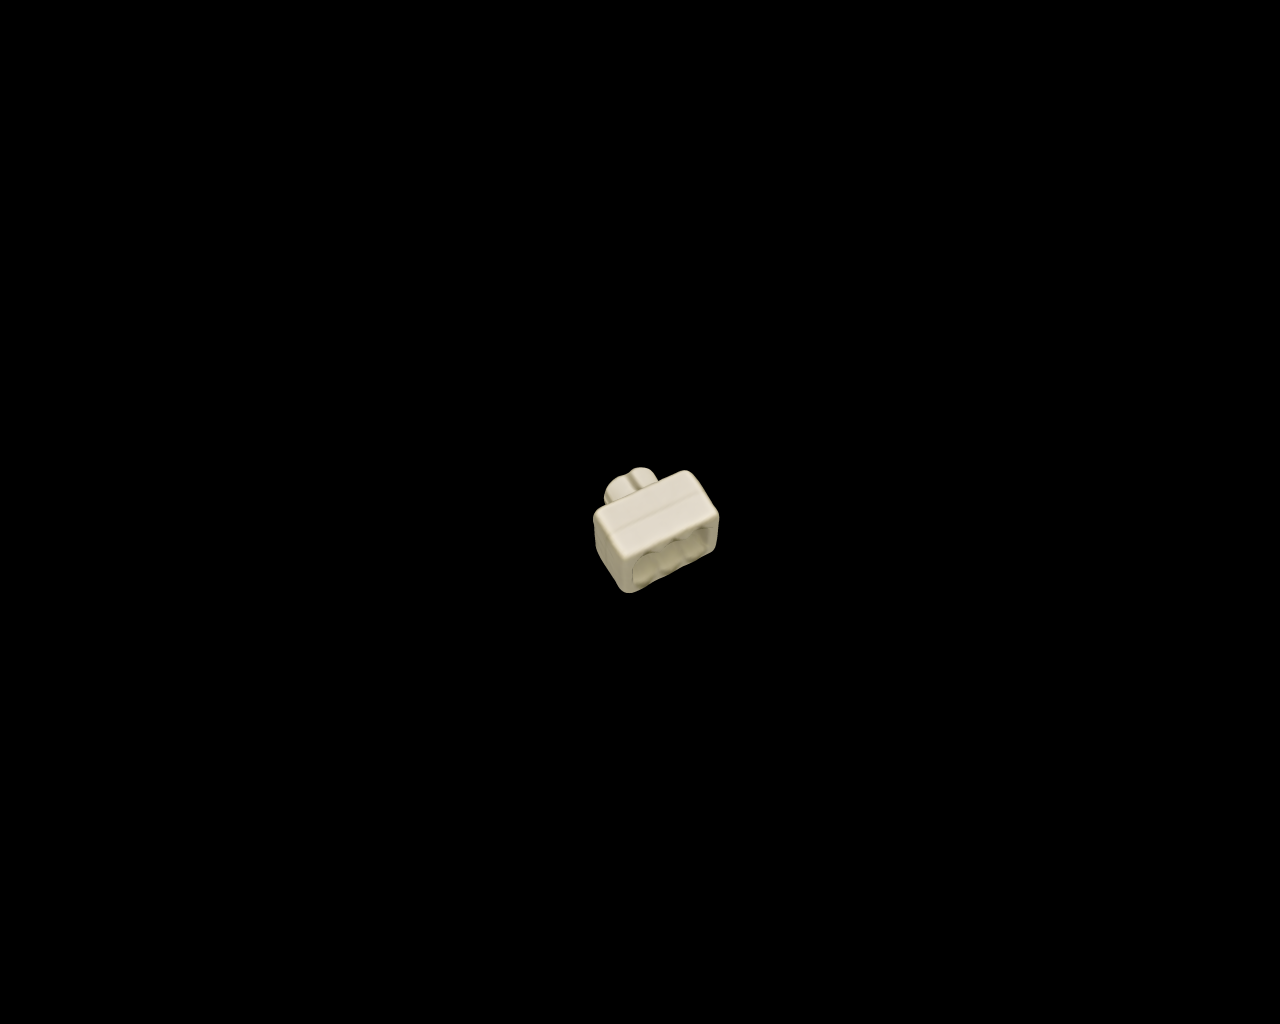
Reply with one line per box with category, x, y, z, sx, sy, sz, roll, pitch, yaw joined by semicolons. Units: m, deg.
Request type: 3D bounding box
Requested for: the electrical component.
electrical component;0.001;-0.003;0.650;0.066;0.077;0.047;-25;-27;-14
